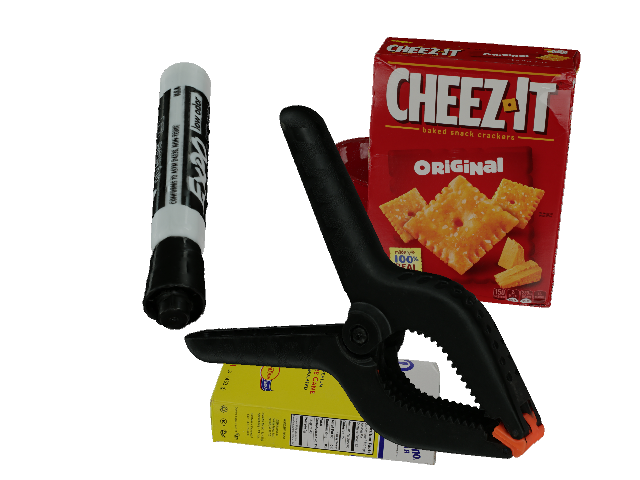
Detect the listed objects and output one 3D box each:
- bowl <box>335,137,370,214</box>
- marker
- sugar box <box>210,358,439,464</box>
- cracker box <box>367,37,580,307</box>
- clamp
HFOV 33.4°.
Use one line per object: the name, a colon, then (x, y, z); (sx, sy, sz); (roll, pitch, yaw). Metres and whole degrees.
bowl: (0.083, -0.055, 1.097); (0.162, 0.055, 0.162); (5, 24, -3)
marker: (-0.047, -0.018, 0.356); (0.020, 0.020, 0.121); (0, 43, -5)
sugar box: (0.007, 0.128, 0.852); (0.176, 0.048, 0.093); (2, 26, 5)
cracker box: (0.125, -0.055, 0.905); (0.164, 0.214, 0.072); (6, 24, 12)
clamp: (0.028, 0.035, 0.561); (0.210, 0.165, 0.036); (29, 24, 25)
